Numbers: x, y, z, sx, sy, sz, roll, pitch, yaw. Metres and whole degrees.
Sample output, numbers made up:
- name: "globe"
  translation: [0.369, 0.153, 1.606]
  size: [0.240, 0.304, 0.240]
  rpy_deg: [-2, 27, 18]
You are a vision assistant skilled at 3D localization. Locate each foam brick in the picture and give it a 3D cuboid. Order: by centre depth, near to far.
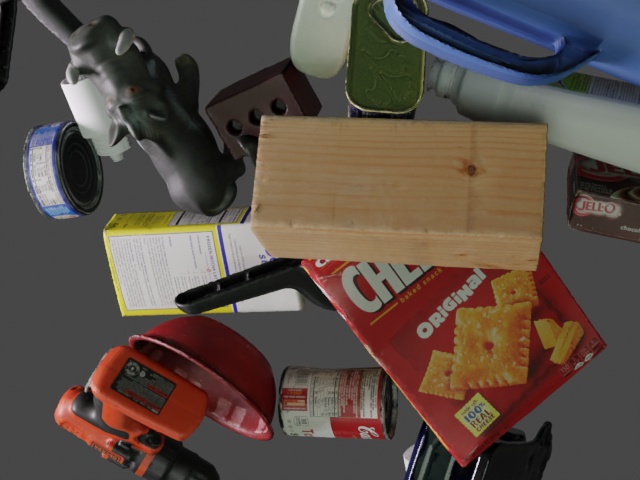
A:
- name: "foam brick"
  translation: [-0.047, -0.111, 0.892]
  size: [0.078, 0.051, 0.053]
  rpy_deg: [-22, 110, 23]

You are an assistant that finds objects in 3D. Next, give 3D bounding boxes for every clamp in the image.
- name: "clamp"
  translation: [-0.247, -0.209, 0.895]
  size: [0.120, 0.039, 0.171]
  rpy_deg: [-3, 116, 13]
- name: "clamp"
  translation: [-0.006, 0.001, 0.912]
  size: [0.209, 0.036, 0.165]
  rpy_deg: [9, 113, -19]

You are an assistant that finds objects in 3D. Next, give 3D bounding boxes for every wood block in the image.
- name: "wood block"
  translation: [0.060, -0.034, 0.794]
  size: [0.206, 0.090, 0.091]
  rpy_deg: [3, 75, 10]

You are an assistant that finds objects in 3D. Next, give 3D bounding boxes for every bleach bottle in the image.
- name: "bleach bottle"
  translation: [0.208, -0.097, 0.823]
  size: [0.251, 0.102, 0.068]
  rpy_deg: [17, 112, 12]

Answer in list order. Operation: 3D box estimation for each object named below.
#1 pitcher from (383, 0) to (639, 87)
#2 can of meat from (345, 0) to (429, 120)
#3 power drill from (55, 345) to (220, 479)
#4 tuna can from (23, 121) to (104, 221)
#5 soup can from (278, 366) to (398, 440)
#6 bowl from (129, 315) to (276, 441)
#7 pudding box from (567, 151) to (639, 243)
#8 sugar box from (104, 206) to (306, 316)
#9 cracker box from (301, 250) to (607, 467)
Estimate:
- name: "pitcher"
  translation: [0.167, -0.188, 0.753]
  size: [0.243, 0.145, 0.149]
  rpy_deg: [25, 117, -4]
- name: "can of meat"
  translation: [0.049, -0.129, 0.818]
  size: [0.057, 0.084, 0.102]
  rpy_deg: [4, 74, 1]
- name: "power drill"
  translation: [-0.164, 0.182, 1.029]
  size: [0.184, 0.057, 0.188]
  rpy_deg: [29, 148, -3]
- name: "tuna can"
  translation: [-0.224, -0.061, 0.941]
  size: [0.034, 0.086, 0.086]
  rpy_deg: [-8, 115, 15]
- name: "soup can"
  translation: [0.018, 0.152, 1.004]
  size: [0.102, 0.068, 0.068]
  rpy_deg: [-1, 117, 15]
- name: "bowl"
  translation: [-0.098, 0.120, 0.998]
  size: [0.162, 0.055, 0.162]
  rpy_deg: [29, 156, 14]
- name: "pudding box"
  translation: [0.252, -0.033, 0.840]
  size: [0.113, 0.090, 0.039]
  rpy_deg: [13, 121, 5]
- name: "sugar box"
  translation: [-0.103, 0.019, 0.978]
  size: [0.176, 0.048, 0.093]
  rpy_deg: [-3, 117, 11]
- name: "cracker box"
  translation: [0.114, 0.056, 0.893]
  size: [0.164, 0.072, 0.213]
  rpy_deg: [-38, 105, -3]
